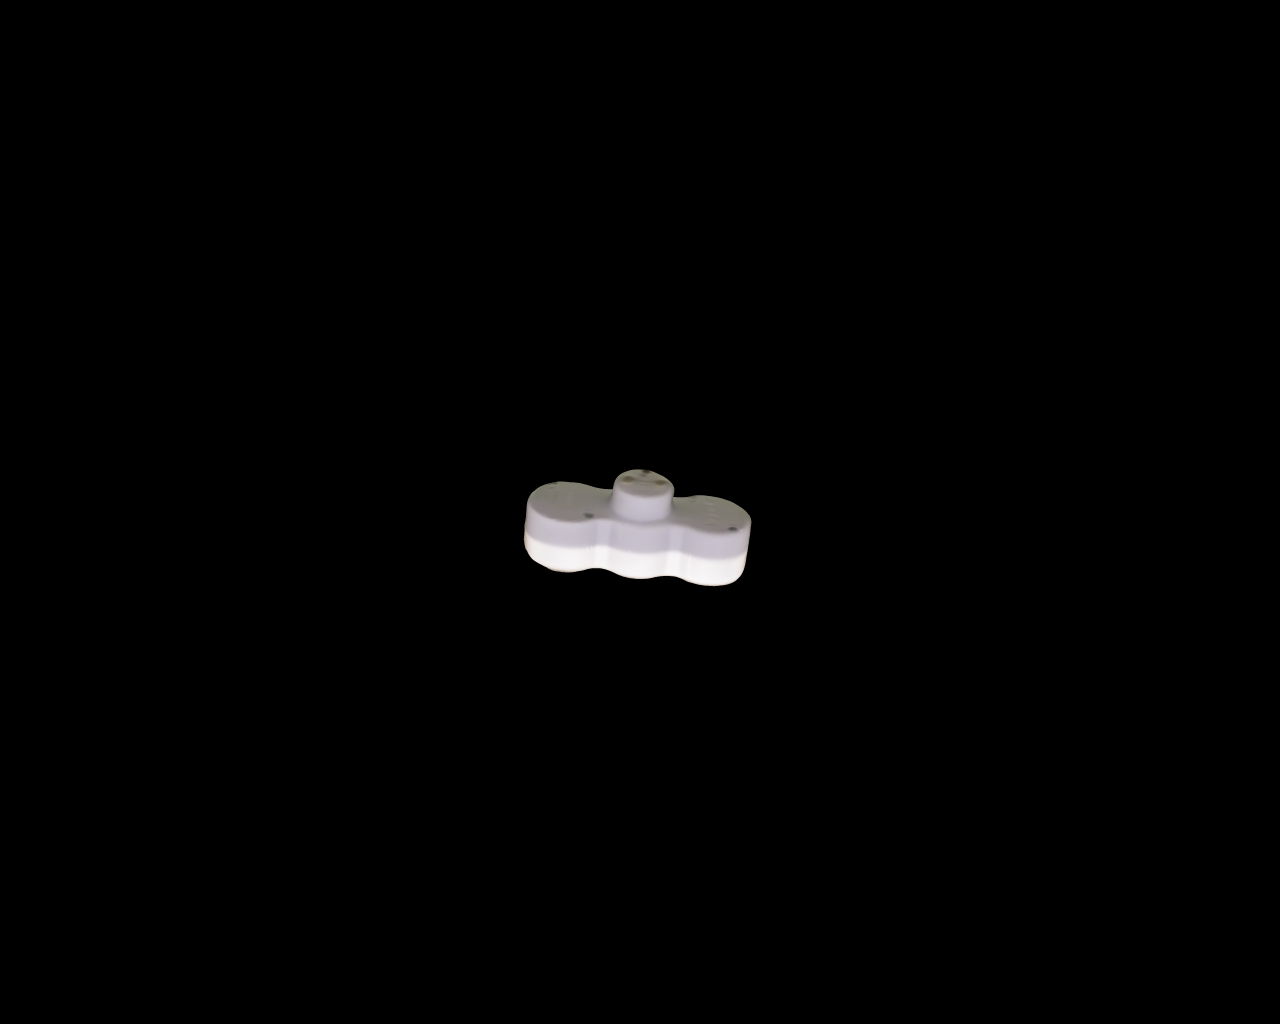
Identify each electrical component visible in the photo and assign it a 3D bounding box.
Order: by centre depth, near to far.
[{"bbox_3d":[0.001,-0.003,0.650,0.138,0.073,0.052,6,27,-3],"label":"electrical component"}]
